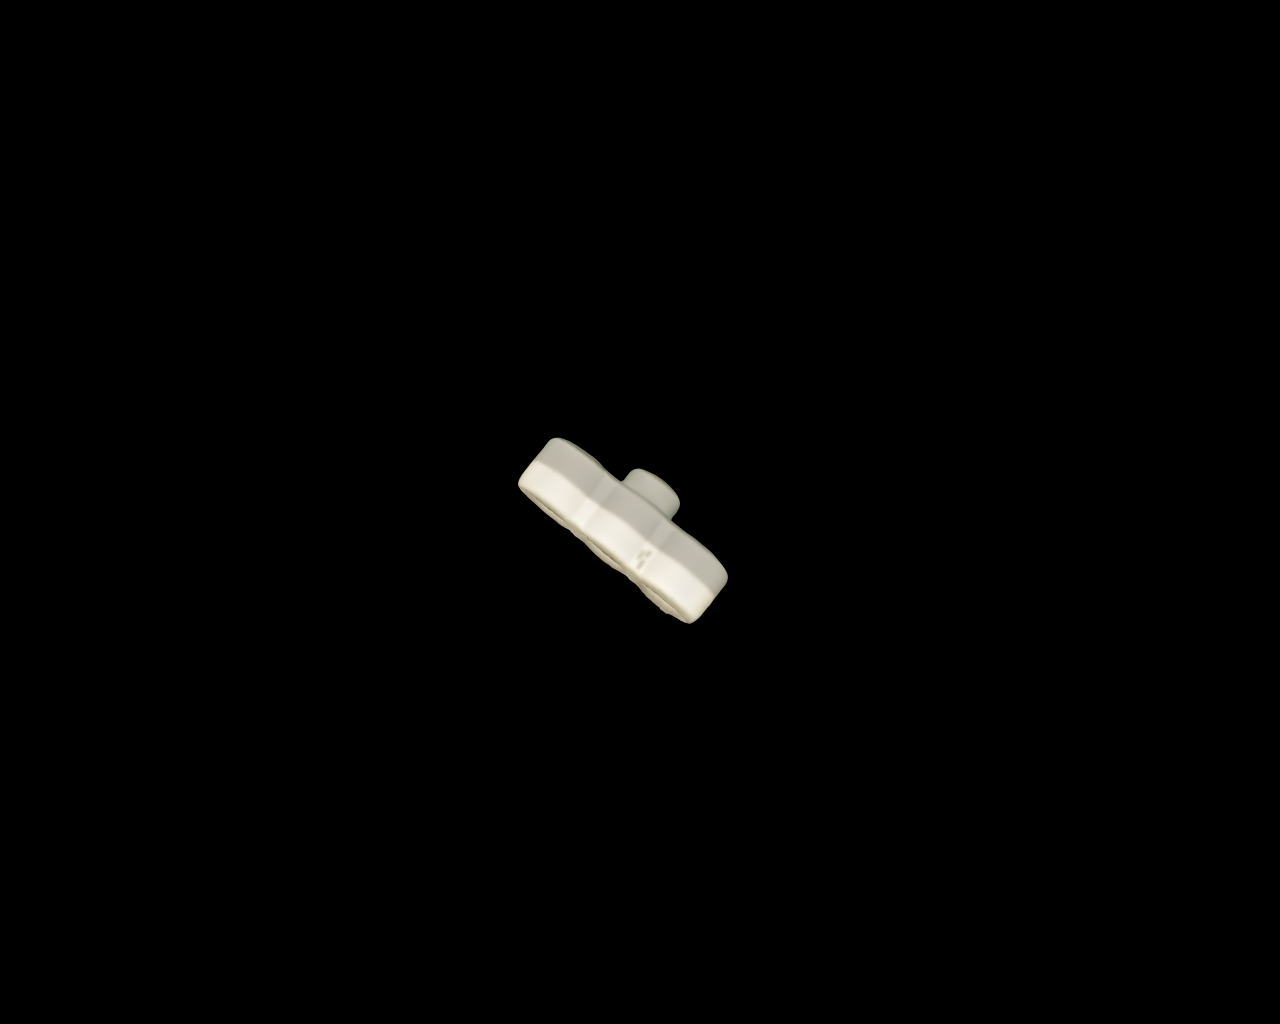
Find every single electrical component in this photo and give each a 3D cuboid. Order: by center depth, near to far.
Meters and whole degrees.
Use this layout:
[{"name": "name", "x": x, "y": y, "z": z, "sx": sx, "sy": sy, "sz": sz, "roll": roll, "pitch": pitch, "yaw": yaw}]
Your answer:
[{"name": "electrical component", "x": 0.001, "y": -0.003, "z": 0.650, "sx": 0.138, "sy": 0.074, "sz": 0.052, "roll": 38, "pitch": -9, "yaw": 7}]
